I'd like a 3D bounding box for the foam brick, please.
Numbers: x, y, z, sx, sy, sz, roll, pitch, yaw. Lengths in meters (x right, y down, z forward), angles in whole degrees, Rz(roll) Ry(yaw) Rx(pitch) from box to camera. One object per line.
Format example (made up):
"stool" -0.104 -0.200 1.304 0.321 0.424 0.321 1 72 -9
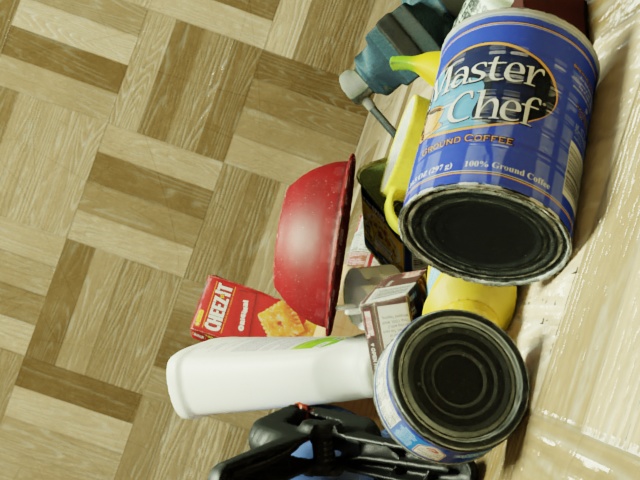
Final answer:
"foam brick" 0.162 -0.146 0.781 0.078 0.051 0.053 -75 5 -52

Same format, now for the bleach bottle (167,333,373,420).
"bleach bottle" -0.015 0.118 0.957 0.102 0.251 0.068 -18 -82 -51

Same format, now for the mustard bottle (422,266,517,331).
"mustard bottle" 0.105 0.017 0.740 0.191 0.058 0.096 -75 8 -53

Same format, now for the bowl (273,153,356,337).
"bowl" -0.006 0.001 0.931 0.162 0.055 0.162 9 -91 -86

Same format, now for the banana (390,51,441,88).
"banana" 0.102 -0.097 0.793 0.198 0.069 0.037 -101 -12 -58

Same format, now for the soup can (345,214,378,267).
"soup can" 0.067 0.023 1.287 0.068 0.068 0.102 116 172 -68

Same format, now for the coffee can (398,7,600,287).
"coffee can" 0.112 -0.057 0.657 0.103 0.103 0.140 114 174 -59

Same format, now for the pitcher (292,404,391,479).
"pitcher" 0.006 0.209 0.855 0.243 0.149 0.145 -70 -16 -81

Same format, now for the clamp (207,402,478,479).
"clamp" 0.012 0.142 0.726 0.210 0.164 0.036 -152 63 -88

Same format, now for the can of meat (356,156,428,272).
"can of meat" 0.077 -0.013 0.966 0.102 0.057 0.084 -126 22 -43

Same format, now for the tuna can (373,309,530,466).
"tuna can" 0.076 0.084 0.613 0.034 0.086 0.086 118 171 -64

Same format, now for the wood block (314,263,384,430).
"wood block" 0.030 0.134 1.063 0.090 0.091 0.206 178 111 -87

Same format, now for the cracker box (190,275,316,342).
"cracker box" -0.036 0.108 1.221 0.164 0.213 0.072 124 164 -79

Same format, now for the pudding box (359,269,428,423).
"pudding box" 0.064 0.075 0.776 0.113 0.039 0.090 -27 -73 -72
